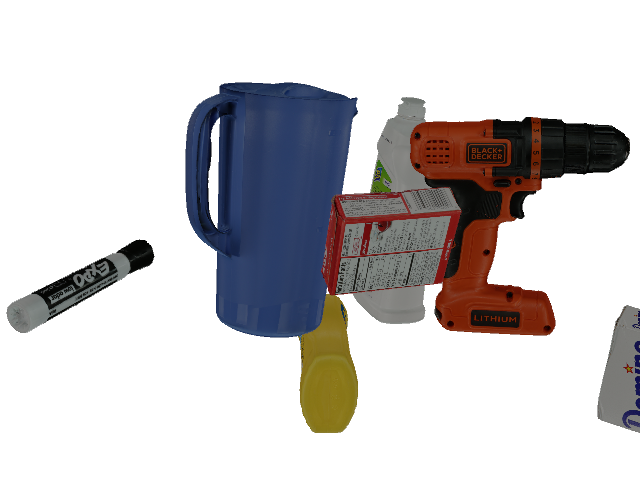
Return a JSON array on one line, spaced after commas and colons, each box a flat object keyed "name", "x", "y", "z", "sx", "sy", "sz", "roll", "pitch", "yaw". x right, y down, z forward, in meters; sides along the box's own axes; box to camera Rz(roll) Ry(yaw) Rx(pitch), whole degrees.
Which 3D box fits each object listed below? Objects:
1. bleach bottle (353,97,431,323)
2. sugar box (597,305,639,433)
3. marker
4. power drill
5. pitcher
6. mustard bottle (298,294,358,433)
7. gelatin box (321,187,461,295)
[{"name": "bleach bottle", "x": 0.093, "y": -0.037, "z": 1.231, "sx": 0.068, "sy": 0.251, "sz": 0.103, "roll": -2, "pitch": 22, "yaw": -24}, {"name": "sugar box", "x": 0.310, "y": 0.121, "z": 0.827, "sx": 0.176, "sy": 0.093, "sz": 0.048, "roll": 14, "pitch": 28, "yaw": 22}, {"name": "marker", "x": -0.142, "y": 0.025, "z": 0.652, "sx": 0.020, "sy": 0.020, "sz": 0.120, "roll": 0, "pitch": 19, "yaw": 30}, {"name": "power drill", "x": 0.170, "y": -0.014, "z": 0.927, "sx": 0.184, "sy": 0.188, "sz": 0.057, "roll": 2, "pitch": 14, "yaw": 11}, {"name": "pitcher", "x": -0.050, "y": -0.033, "z": 1.044, "sx": 0.149, "sy": 0.243, "sz": 0.145, "roll": 7, "pitch": 13, "yaw": 5}, {"name": "mustard bottle", "x": 0.004, "y": 0.112, "z": 1.130, "sx": 0.058, "sy": 0.096, "sz": 0.191, "roll": -2, "pitch": 26, "yaw": -3}, {"name": "gelatin box", "x": 0.048, "y": 0.000, "z": 0.756, "sx": 0.089, "sy": 0.073, "sz": 0.030, "roll": -5, "pitch": 44, "yaw": -13}]
